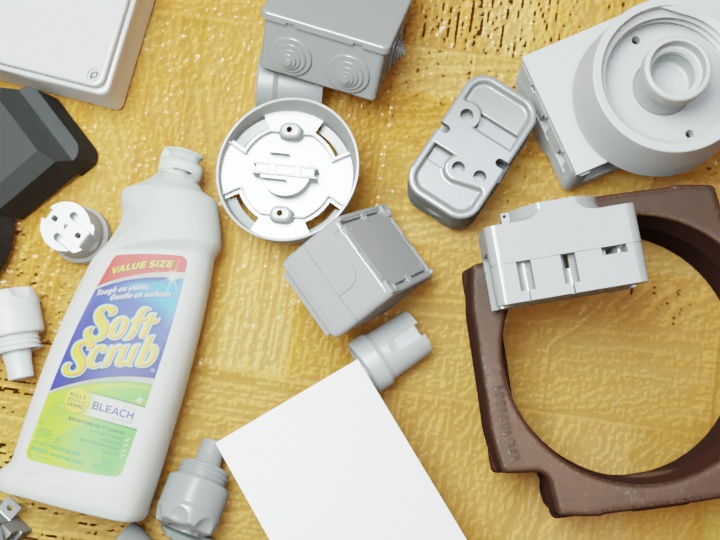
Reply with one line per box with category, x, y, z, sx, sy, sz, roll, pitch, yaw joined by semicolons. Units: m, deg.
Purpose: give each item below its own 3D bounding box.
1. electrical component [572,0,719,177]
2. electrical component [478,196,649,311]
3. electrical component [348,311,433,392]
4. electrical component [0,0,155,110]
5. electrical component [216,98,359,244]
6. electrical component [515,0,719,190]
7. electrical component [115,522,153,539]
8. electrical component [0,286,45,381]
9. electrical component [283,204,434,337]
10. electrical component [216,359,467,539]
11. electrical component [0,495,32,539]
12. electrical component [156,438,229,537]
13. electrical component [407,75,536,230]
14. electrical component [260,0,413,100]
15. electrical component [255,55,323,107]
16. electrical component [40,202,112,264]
electrical component;0.193;-0.118;0.676;0.108;0.060;0.108;0;83;2
electrical component;0.120;-0.011;0.649;0.089;0.050;0.055;-10;83;0
electrical component;0.021;0.055;0.735;0.046;0.040;0.040;-33;83;-9
electrical component;-0.210;-0.181;0.763;0.109;0.056;0.108;15;83;4
electrical component;-0.049;-0.065;0.739;0.099;0.064;0.099;0;83;2
electrical component;0.194;-0.127;0.741;0.150;0.061;0.089;-23;83;-1
electrical component;-0.142;0.201;0.717;0.055;0.045;0.045;33;85;5
electrical component;-0.239;0.045;0.742;0.043;0.043;0.062;-13;84;0
electrical component;0.000;0.000;0.723;0.061;0.096;0.061;-39;83;24
electrical component;0.001;0.168;0.699;0.105;0.060;0.186;-30;78;-8
electrical component;-0.256;0.181;0.718;0.048;0.055;0.066;41;86;6
electrical component;-0.109;0.145;0.726;0.043;0.043;0.062;17;64;4
electrical component;0.075;-0.078;0.739;0.054;0.059;0.095;33;85;5
electrical component;-0.015;-0.168;0.741;0.100;0.048;0.099;17;46;4
electrical component;-0.049;-0.130;0.761;0.046;0.040;0.040;5;83;-3
electrical component;-0.198;-0.026;0.748;0.040;0.046;0.040;0;83;2
